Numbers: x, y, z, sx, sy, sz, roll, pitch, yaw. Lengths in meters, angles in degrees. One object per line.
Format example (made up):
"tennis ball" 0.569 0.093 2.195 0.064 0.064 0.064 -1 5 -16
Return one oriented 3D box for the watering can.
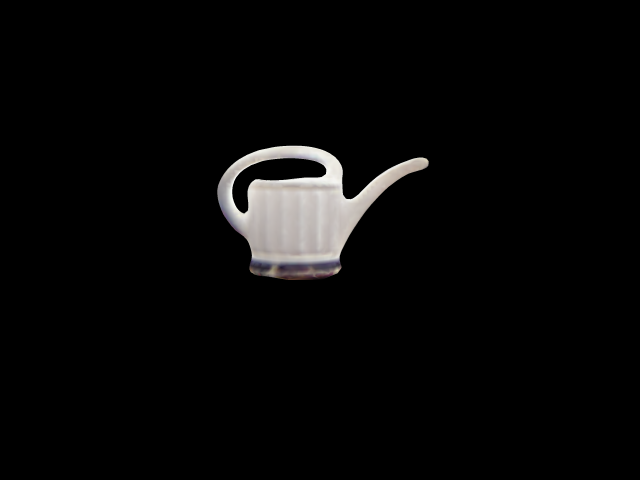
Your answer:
"watering can" 0.003 -0.043 0.850 0.347 0.223 0.105 1 7 4
